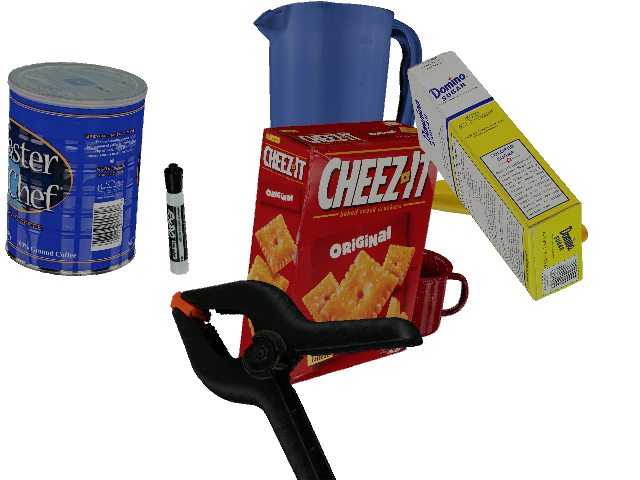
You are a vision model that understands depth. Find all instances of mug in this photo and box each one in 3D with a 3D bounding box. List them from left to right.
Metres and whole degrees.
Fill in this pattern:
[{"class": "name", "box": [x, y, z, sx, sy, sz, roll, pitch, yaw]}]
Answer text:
[{"class": "mug", "box": [0.118, 0.063, 1.268, 0.117, 0.081, 0.093, 1, 23, -8]}]

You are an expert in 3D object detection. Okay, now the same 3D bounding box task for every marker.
[{"class": "marker", "box": [-0.146, -0.022, 1.081, 0.020, 0.121, 0.020, 0, 29, 0]}]

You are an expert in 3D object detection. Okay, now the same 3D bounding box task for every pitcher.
[{"class": "pitcher", "box": [0.017, -0.128, 1.132, 0.149, 0.243, 0.144, 5, 7, 21]}]

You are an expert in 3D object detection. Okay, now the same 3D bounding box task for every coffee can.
[{"class": "coffee can", "box": [-0.190, -0.057, 0.828, 0.103, 0.140, 0.103, 7, 22, -3]}]

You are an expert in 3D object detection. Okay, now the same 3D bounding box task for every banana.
[{"class": "banana", "box": [0.184, -0.032, 1.108, 0.198, 0.037, 0.069, 11, 39, 23]}]

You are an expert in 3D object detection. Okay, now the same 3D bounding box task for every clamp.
[{"class": "clamp", "box": [-0.029, 0.085, 0.671, 0.172, 0.120, 0.039, 17, -12, 31]}]

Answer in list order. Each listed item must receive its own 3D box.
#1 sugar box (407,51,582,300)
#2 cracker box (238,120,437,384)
[{"class": "sugar box", "box": [0.125, -0.050, 0.770, 0.048, 0.176, 0.093, -24, -37, -5]}, {"class": "cracker box", "box": [0.019, 0.008, 0.944, 0.163, 0.214, 0.072, -9, 25, -42]}]
